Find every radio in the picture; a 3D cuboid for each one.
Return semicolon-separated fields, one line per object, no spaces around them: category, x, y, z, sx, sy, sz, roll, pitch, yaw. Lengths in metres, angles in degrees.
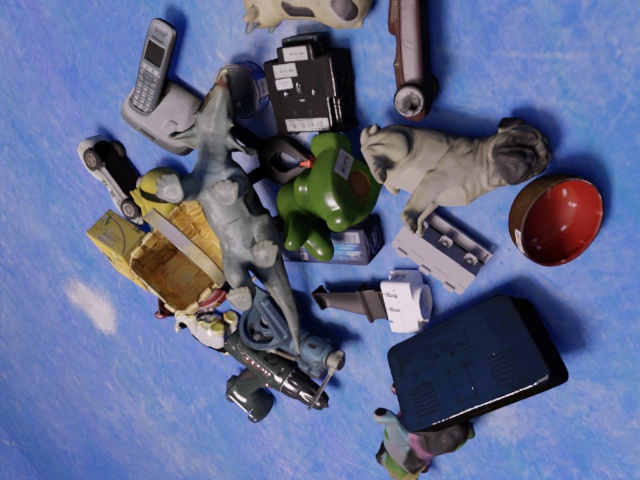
radio;0.211;0.177;0.763;0.229;0.073;0.131;-34;57;31

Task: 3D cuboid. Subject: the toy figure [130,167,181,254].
toy figure;-0.282;-0.049;1.005;0.089;0.082;0.180;-1;111;22

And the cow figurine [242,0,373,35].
cow figurine;-0.025;-0.316;0.683;0.195;0.085;0.127;22;120;20

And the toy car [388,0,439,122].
toy car;0.106;-0.241;0.632;0.053;0.089;0.201;5;120;27

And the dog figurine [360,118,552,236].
dog figurine;0.163;-0.114;0.668;0.190;0.121;0.172;-34;89;14

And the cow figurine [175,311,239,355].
cow figurine;-0.248;0.176;1.124;0.168;0.068;0.098;21;132;24

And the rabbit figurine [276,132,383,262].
rabbit figurine;0.001;-0.050;0.778;0.121;0.159;0.170;19;159;-34

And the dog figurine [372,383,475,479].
dog figurine;0.179;0.355;0.923;0.192;0.108;0.219;1;121;30

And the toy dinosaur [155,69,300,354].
toy dinosaur;-0.118;-0.034;0.802;0.131;0.192;0.404;-16;112;13

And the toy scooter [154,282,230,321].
toy scooter;-0.263;0.106;1.056;0.184;0.075;0.135;19;84;28

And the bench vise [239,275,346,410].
bench vise;-0.066;0.148;0.925;0.224;0.129;0.240;33;160;42

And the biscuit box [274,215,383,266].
biscuit box;-0.002;-0.003;0.859;0.203;0.063;0.059;2;116;32

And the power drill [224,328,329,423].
power drill;-0.105;0.289;1.069;0.232;0.086;0.207;39;142;8

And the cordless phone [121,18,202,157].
cordless phone;-0.233;-0.243;0.861;0.147;0.089;0.184;35;125;12

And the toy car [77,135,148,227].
toy car;-0.383;-0.113;1.036;0.056;0.073;0.201;-32;96;37

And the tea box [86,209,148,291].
tea box;-0.382;0.024;1.075;0.098;0.068;0.169;29;157;17

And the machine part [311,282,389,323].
machine part;0.054;0.101;0.890;0.139;0.039;0.084;4;139;32

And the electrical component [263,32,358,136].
electrical component;-0.013;-0.215;0.747;0.115;0.058;0.134;6;119;28
